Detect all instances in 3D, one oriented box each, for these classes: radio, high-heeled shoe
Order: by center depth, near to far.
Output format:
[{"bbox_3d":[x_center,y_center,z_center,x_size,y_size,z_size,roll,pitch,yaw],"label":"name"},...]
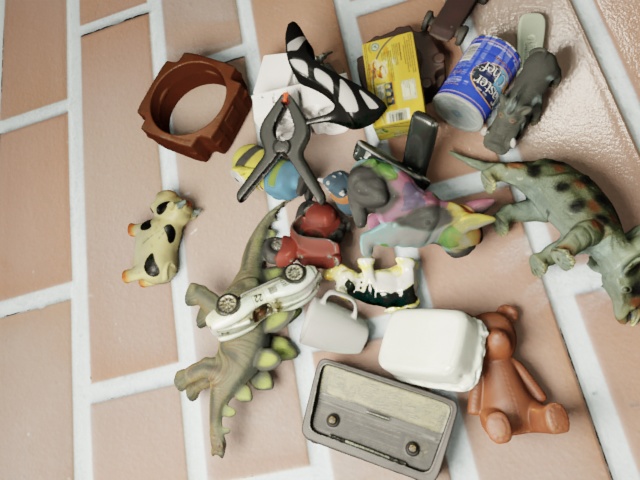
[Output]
[{"bbox_3d":[0.092,0.285,0.855,0.230,0.073,0.131,14,76,19],"label":"radio"},{"bbox_3d":[0.024,-0.303,0.952,0.145,0.086,0.248,-14,74,6],"label":"high-heeled shoe"}]

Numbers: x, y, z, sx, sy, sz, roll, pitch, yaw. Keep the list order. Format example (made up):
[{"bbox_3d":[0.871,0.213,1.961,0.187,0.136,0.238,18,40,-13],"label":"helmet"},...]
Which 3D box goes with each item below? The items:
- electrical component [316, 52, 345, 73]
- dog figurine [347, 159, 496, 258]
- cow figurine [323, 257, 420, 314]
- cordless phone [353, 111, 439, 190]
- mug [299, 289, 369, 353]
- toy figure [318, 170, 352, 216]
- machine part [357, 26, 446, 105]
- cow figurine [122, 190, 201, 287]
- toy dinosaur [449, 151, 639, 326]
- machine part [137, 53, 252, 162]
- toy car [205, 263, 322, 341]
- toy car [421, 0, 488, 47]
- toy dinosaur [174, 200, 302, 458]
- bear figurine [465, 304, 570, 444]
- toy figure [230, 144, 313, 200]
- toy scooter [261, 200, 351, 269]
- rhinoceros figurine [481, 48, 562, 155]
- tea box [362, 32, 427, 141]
[{"bbox_3d":[0.009,-0.335,1.098,0.078,0.045,0.102,-28,67,2],"label":"electrical component"},{"bbox_3d":[0.169,-0.054,0.870,0.219,0.108,0.191,-8,113,19],"label":"dog figurine"},{"bbox_3d":[0.088,0.080,0.932,0.167,0.068,0.098,-4,77,14],"label":"cow figurine"},{"bbox_3d":[0.130,-0.159,0.931,0.147,0.184,0.089,36,59,21],"label":"cordless phone"},{"bbox_3d":[0.031,0.139,0.907,0.107,0.081,0.109,20,104,-7],"label":"mug"},{"bbox_3d":[0.043,-0.086,0.948,0.064,0.154,0.058,8,77,18],"label":"toy figure"},{"bbox_3d":[0.158,-0.335,1.055,0.179,0.056,0.179,-5,71,14],"label":"machine part"},{"bbox_3d":[-0.307,-0.009,1.052,0.127,0.085,0.195,-6,68,19],"label":"cow figurine"},{"bbox_3d":[0.395,-0.054,0.874,0.192,0.131,0.405,-22,59,-11],"label":"toy dinosaur"},{"bbox_3d":[-0.260,-0.277,1.128,0.202,0.087,0.201,22,79,18],"label":"machine part"},{"bbox_3d":[-0.087,0.100,0.873,0.202,0.073,0.056,-24,61,-10],"label":"toy car"},{"bbox_3d":[0.267,-0.449,1.050,0.089,0.053,0.202,28,65,6],"label":"toy car"},{"bbox_3d":[-0.134,0.134,0.954,0.199,0.105,0.471,1,67,7],"label":"toy dinosaur"},{"bbox_3d":[0.279,0.193,0.812,0.120,0.132,0.196,-7,76,0],"label":"bear figurine"},{"bbox_3d":[-0.091,-0.128,1.038,0.180,0.082,0.089,17,58,26],"label":"toy figure"},{"bbox_3d":[-0.002,-0.003,0.939,0.135,0.075,0.184,15,40,28],"label":"toy scooter"},{"bbox_3d":[0.354,-0.237,0.940,0.073,0.112,0.190,32,98,17],"label":"rhinoceros figurine"},{"bbox_3d":[0.137,-0.277,0.976,0.098,0.068,0.169,-8,76,15],"label":"tea box"}]
